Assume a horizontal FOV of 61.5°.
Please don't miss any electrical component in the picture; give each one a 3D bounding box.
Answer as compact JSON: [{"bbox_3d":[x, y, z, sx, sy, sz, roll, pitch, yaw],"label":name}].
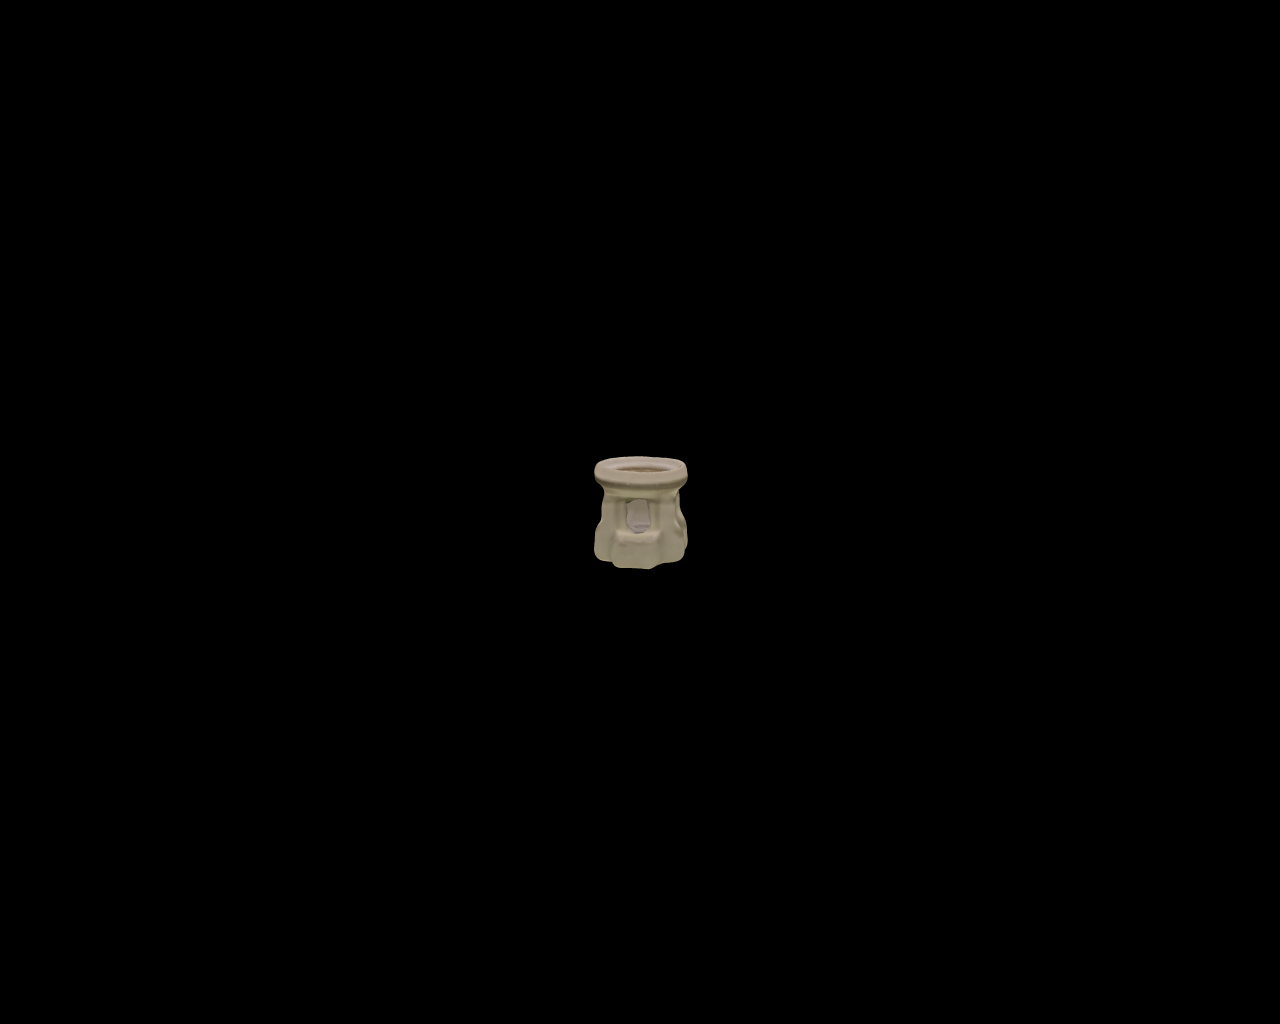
[{"bbox_3d":[0.001,-0.003,0.650,0.058,0.057,0.078,2,14,7],"label":"electrical component"}]
